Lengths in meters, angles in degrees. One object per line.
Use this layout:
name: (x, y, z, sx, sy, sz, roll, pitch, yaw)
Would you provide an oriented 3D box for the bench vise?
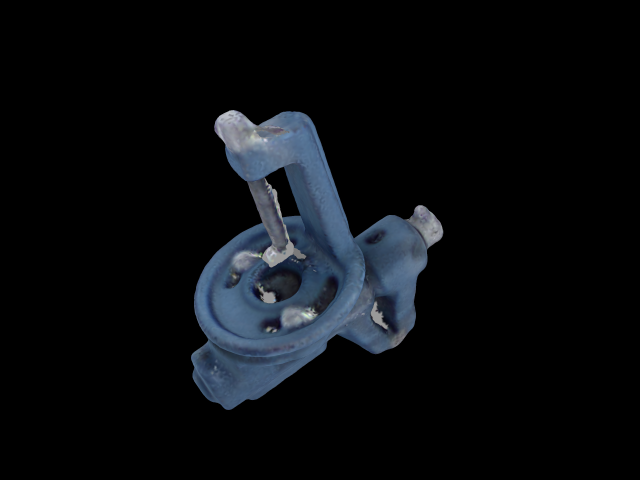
bench vise: (-0.005, -0.003, 0.406, 0.121, 0.220, 0.208, 25, 43, 31)
